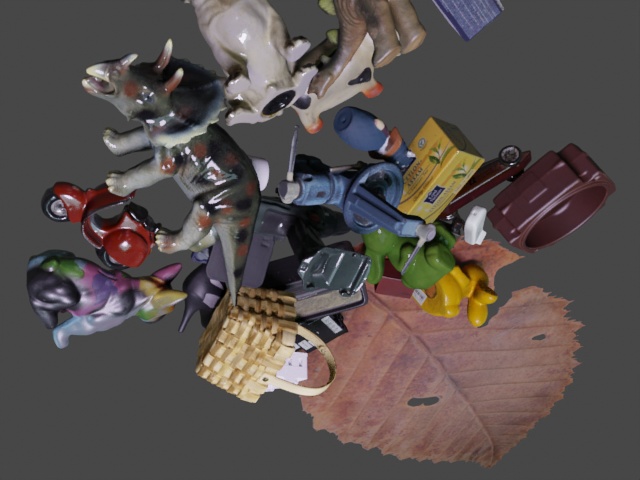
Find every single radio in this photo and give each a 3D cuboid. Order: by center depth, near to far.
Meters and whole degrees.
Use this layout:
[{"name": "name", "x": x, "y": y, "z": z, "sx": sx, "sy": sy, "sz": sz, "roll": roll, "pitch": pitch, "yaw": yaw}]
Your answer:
[{"name": "radio", "x": -0.029, "y": 0.090, "z": 1.026, "sx": 0.230, "sy": 0.073, "sz": 0.131, "roll": -16, "pitch": 137, "yaw": -5}]

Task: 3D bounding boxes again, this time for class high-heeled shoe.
[{"name": "high-heeled shoe", "x": -0.174, "y": 0.121, "z": 1.029, "sx": 0.248, "sy": 0.086, "sz": 0.145, "roll": 23, "pitch": 93, "yaw": -57}]

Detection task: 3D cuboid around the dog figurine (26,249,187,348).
[{"name": "dog figurine", "x": -0.334, "y": 0.078, "z": 0.877, "sx": 0.219, "sy": 0.109, "sz": 0.191, "roll": -15, "pitch": 135, "yaw": -12}]

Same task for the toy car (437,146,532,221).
[{"name": "toy car", "x": 0.280, "y": -0.103, "z": 0.959, "sx": 0.202, "sy": 0.053, "sz": 0.089, "roll": -33, "pitch": 152, "yaw": 13}]

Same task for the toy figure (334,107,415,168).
[{"name": "toy figure", "x": 0.089, "y": -0.156, "z": 0.828, "sx": 0.154, "sy": 0.064, "sz": 0.057, "roll": 20, "pitch": 87, "yaw": -41}]

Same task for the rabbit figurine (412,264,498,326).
[{"name": "rabbit figurine", "x": 0.293, "y": 0.093, "z": 1.116, "sx": 0.173, "sy": 0.163, "sz": 0.121, "roll": -10, "pitch": 127, "yaw": -38}]

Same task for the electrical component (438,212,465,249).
[{"name": "electrical component", "x": 0.240, "y": -0.009, "z": 1.052, "sx": 0.078, "sy": 0.045, "sz": 0.102, "roll": 19, "pitch": 127, "yaw": 0}]

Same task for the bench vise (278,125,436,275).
[{"name": "bench vise", "x": 0.062, "y": -0.060, "z": 0.799, "sx": 0.223, "sy": 0.241, "sz": 0.128, "roll": 8, "pitch": 112, "yaw": -46}]

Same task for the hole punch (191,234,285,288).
[{"name": "hole punch", "x": -0.145, "y": 0.009, "z": 0.903, "sx": 0.142, "sy": 0.092, "sz": 0.115, "roll": 18, "pitch": 93, "yaw": -31}]

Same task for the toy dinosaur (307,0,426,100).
[{"name": "toy dinosaur", "x": 0.068, "y": -0.343, "z": 0.516, "sx": 0.105, "sy": 0.199, "sz": 0.471, "roll": -38, "pitch": 164, "yaw": -47}]

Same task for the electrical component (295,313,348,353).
[{"name": "electrical component", "x": -0.025, "y": 0.180, "z": 1.133, "sx": 0.134, "sy": 0.058, "sz": 0.114, "roll": -28, "pitch": 136, "yaw": 9}]

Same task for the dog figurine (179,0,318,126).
[{"name": "dog figurine", "x": -0.101, "y": -0.244, "z": 0.622, "sx": 0.121, "sy": 0.190, "sz": 0.172, "roll": -30, "pitch": 170, "yaw": -16}]

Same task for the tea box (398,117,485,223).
[{"name": "tea box", "x": 0.176, "y": -0.103, "z": 0.885, "sx": 0.068, "sy": 0.098, "sz": 0.169, "roll": 8, "pitch": 129, "yaw": -34}]

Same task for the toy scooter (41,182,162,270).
[{"name": "toy scooter", "x": -0.299, "y": -0.035, "z": 0.794, "sx": 0.135, "sy": 0.075, "sz": 0.183, "roll": -29, "pitch": 133, "yaw": 11}]

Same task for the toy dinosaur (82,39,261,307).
[{"name": "toy dinosaur", "x": -0.155, "y": -0.082, "z": 0.724, "sx": 0.192, "sy": 0.131, "sz": 0.404, "roll": -25, "pitch": 127, "yaw": 14}]

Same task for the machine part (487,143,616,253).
[{"name": "machine part", "x": 0.431, "y": -0.069, "z": 0.998, "sx": 0.201, "sy": 0.087, "sz": 0.201, "roll": -44, "pitch": 148, "yaw": 24}]

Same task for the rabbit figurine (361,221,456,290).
[{"name": "rabbit figurine", "x": 0.143, "y": 0.008, "z": 0.992, "sx": 0.170, "sy": 0.121, "sz": 0.159, "roll": 34, "pitch": 134, "yaw": -11}]

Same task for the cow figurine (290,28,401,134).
[{"name": "cow figurine", "x": 0.032, "y": -0.241, "z": 0.704, "sx": 0.195, "sy": 0.085, "sz": 0.127, "roll": -29, "pitch": 143, "yaw": 11}]

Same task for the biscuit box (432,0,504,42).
[{"name": "biscuit box", "x": 0.147, "y": -0.339, "z": 0.659, "sx": 0.063, "sy": 0.059, "sz": 0.202, "roll": -39, "pitch": 135, "yaw": 21}]

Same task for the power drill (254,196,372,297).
[{"name": "power drill", "x": -0.002, "y": -0.003, "z": 0.841, "sx": 0.232, "sy": 0.207, "sz": 0.086, "roll": 11, "pitch": 120, "yaw": -34}]
